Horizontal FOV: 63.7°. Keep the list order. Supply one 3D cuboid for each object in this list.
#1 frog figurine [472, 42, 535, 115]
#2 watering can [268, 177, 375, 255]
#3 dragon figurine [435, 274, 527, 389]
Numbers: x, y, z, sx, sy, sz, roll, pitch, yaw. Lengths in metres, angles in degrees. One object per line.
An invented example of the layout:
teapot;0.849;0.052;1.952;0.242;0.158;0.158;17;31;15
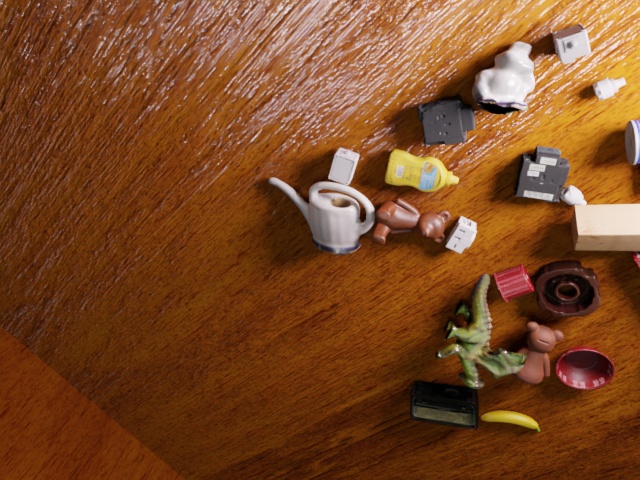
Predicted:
frog figurine;0.435;-0.382;1.215;0.137;0.122;0.160;10;86;22
watering can;0.005;-0.077;1.528;0.349;0.106;0.219;14;124;27
dragon figurine;0.499;0.304;1.542;0.244;0.124;0.401;29;127;11
